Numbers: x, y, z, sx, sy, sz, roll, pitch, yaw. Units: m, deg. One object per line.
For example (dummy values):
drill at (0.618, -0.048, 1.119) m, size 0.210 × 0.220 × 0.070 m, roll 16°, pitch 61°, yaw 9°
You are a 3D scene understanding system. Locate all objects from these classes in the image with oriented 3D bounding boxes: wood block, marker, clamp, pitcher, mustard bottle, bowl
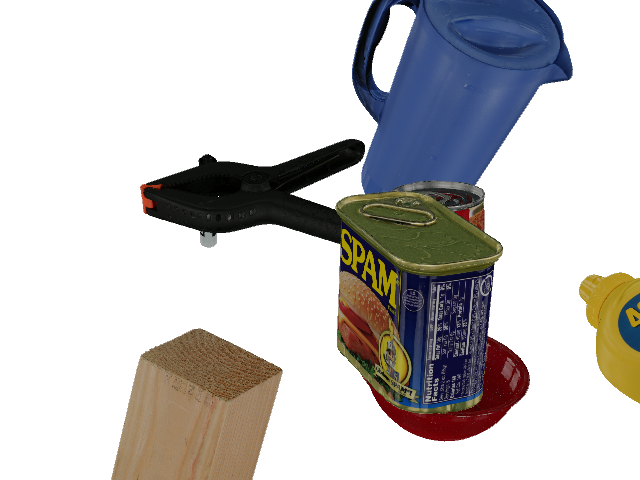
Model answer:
wood block at (-0.114, 0.191, 0.897) m, size 0.090 × 0.206 × 0.090 m, roll 24°, pitch 21°, yaw 21°
marker at (-0.120, -0.042, 1.138) m, size 0.020 × 0.121 × 0.020 m, roll 3°, pitch 43°, yaw -3°
clamp at (-0.050, -0.045, 0.943) m, size 0.210 × 0.036 × 0.164 m, roll 1°, pitch 32°, yaw 4°
pitcher at (0.112, -0.128, 1.012) m, size 0.144 × 0.149 × 0.243 m, roll -10°, pitch -34°, yaw -26°
mustard bottle at (0.222, 0.069, 0.633) m, size 0.096 × 0.058 × 0.192 m, roll -20°, pitch 32°, yaw -20°
bowl at (0.114, 0.142, 1.013) m, size 0.162 × 0.055 × 0.162 m, roll 3°, pitch 25°, yaw -2°

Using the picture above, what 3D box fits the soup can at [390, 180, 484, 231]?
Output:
soup can at (0.084, 0.014, 0.775) m, size 0.068 × 0.102 × 0.068 m, roll -2°, pitch 19°, yaw 0°

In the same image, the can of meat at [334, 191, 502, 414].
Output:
can of meat at (0.046, 0.030, 0.551) m, size 0.057 × 0.084 × 0.102 m, roll -7°, pitch 23°, yaw -21°
